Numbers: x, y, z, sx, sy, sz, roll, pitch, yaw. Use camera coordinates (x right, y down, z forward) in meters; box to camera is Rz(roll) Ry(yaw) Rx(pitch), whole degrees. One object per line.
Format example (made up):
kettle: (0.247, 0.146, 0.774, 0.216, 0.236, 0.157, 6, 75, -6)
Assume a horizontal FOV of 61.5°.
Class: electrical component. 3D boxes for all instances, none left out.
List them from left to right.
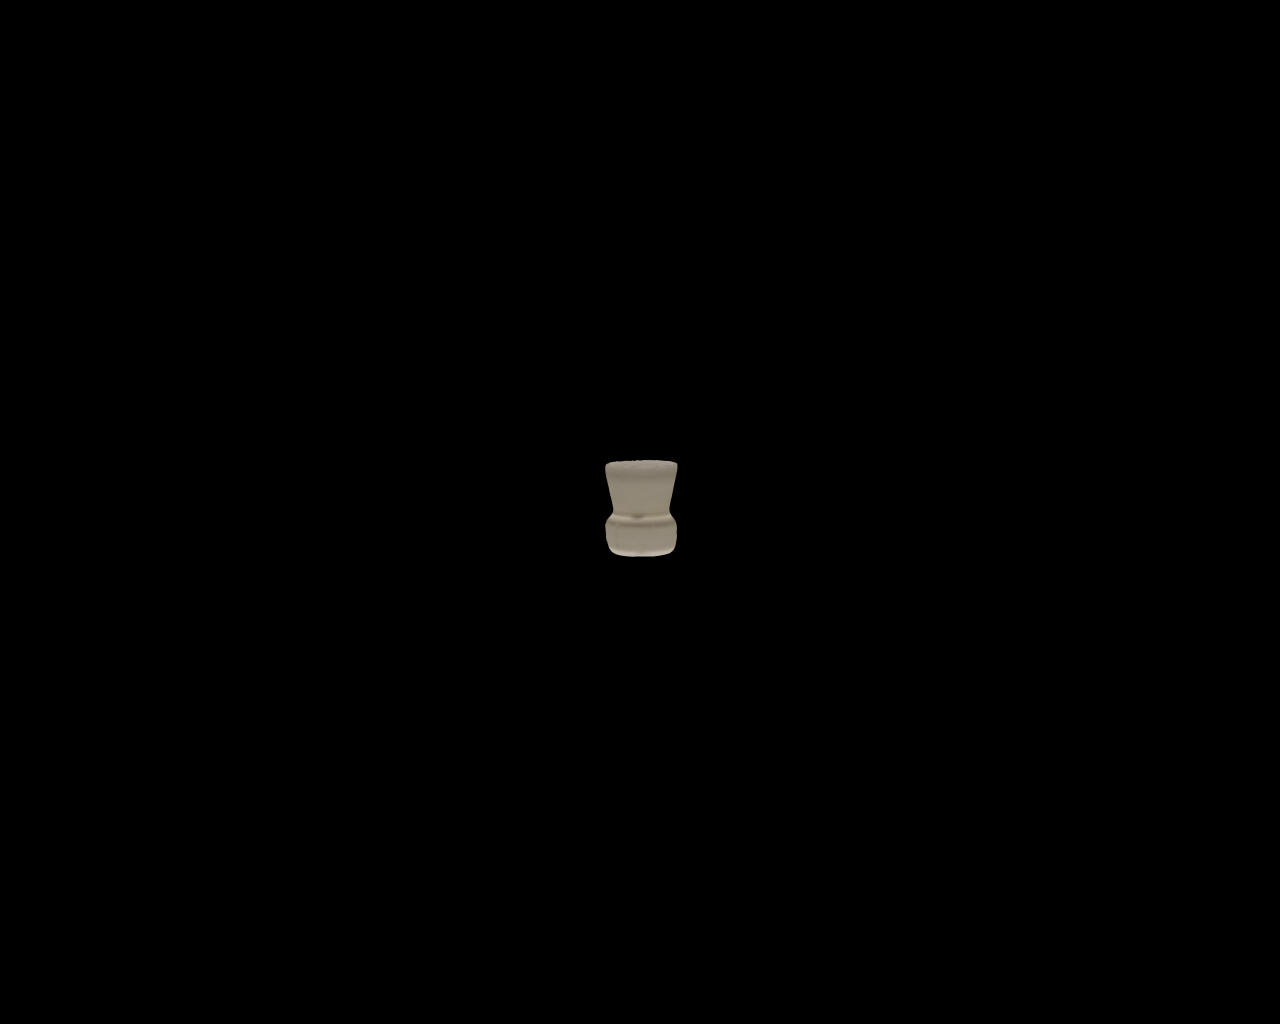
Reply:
electrical component: (0.001, -0.003, 0.650, 0.045, 0.055, 0.045, 0, 8, 0)
